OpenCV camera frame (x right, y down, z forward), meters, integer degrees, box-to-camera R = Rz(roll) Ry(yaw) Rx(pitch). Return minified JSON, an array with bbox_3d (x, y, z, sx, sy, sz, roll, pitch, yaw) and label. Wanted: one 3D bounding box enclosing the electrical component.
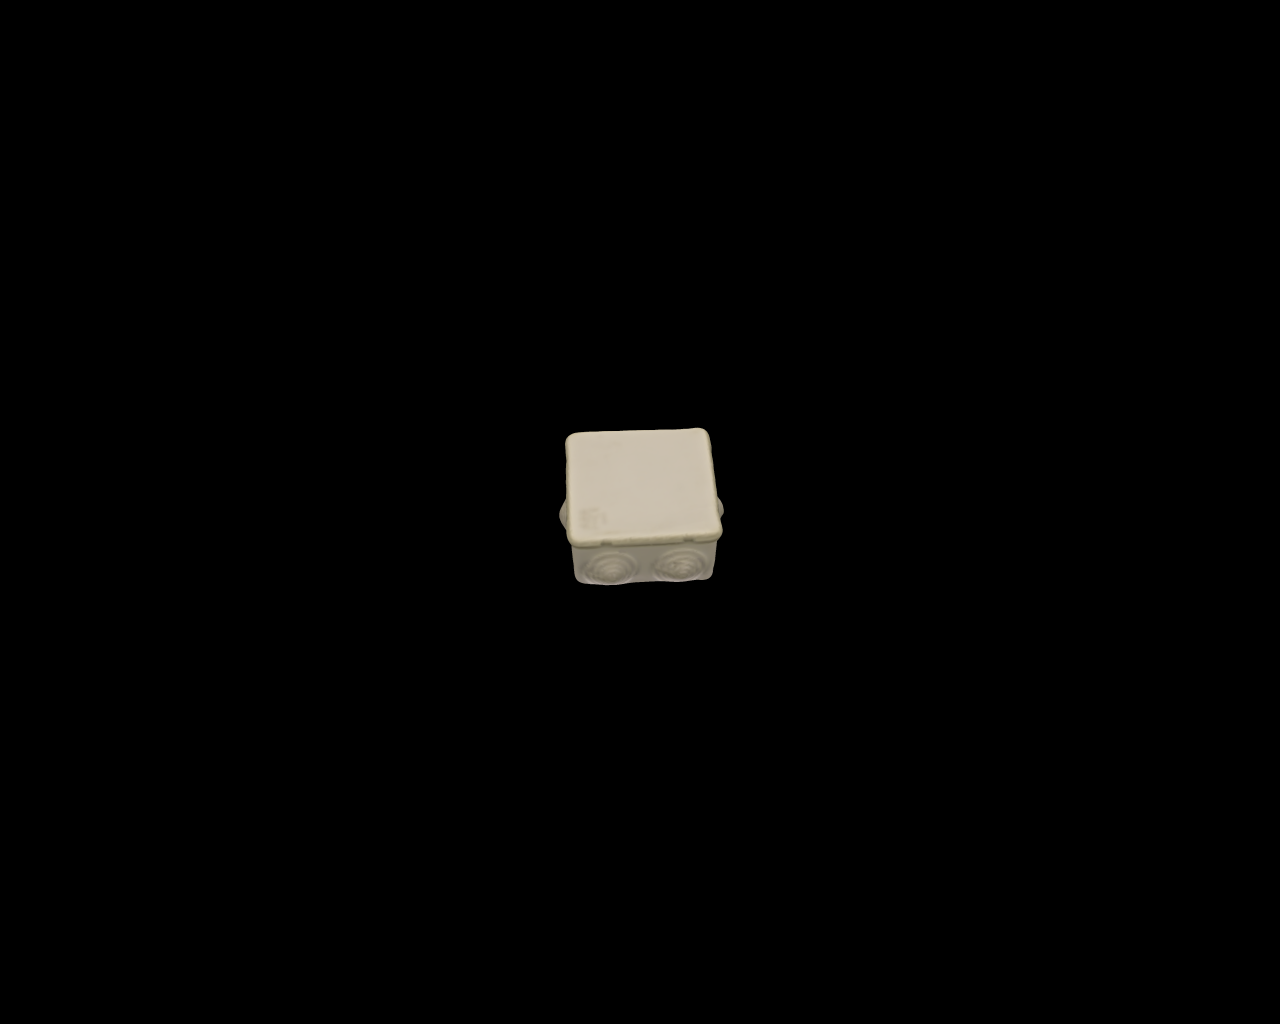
[{"bbox_3d":[0.001,-0.003,0.650,0.100,0.100,0.048,-2,-40,-2],"label":"electrical component"}]
